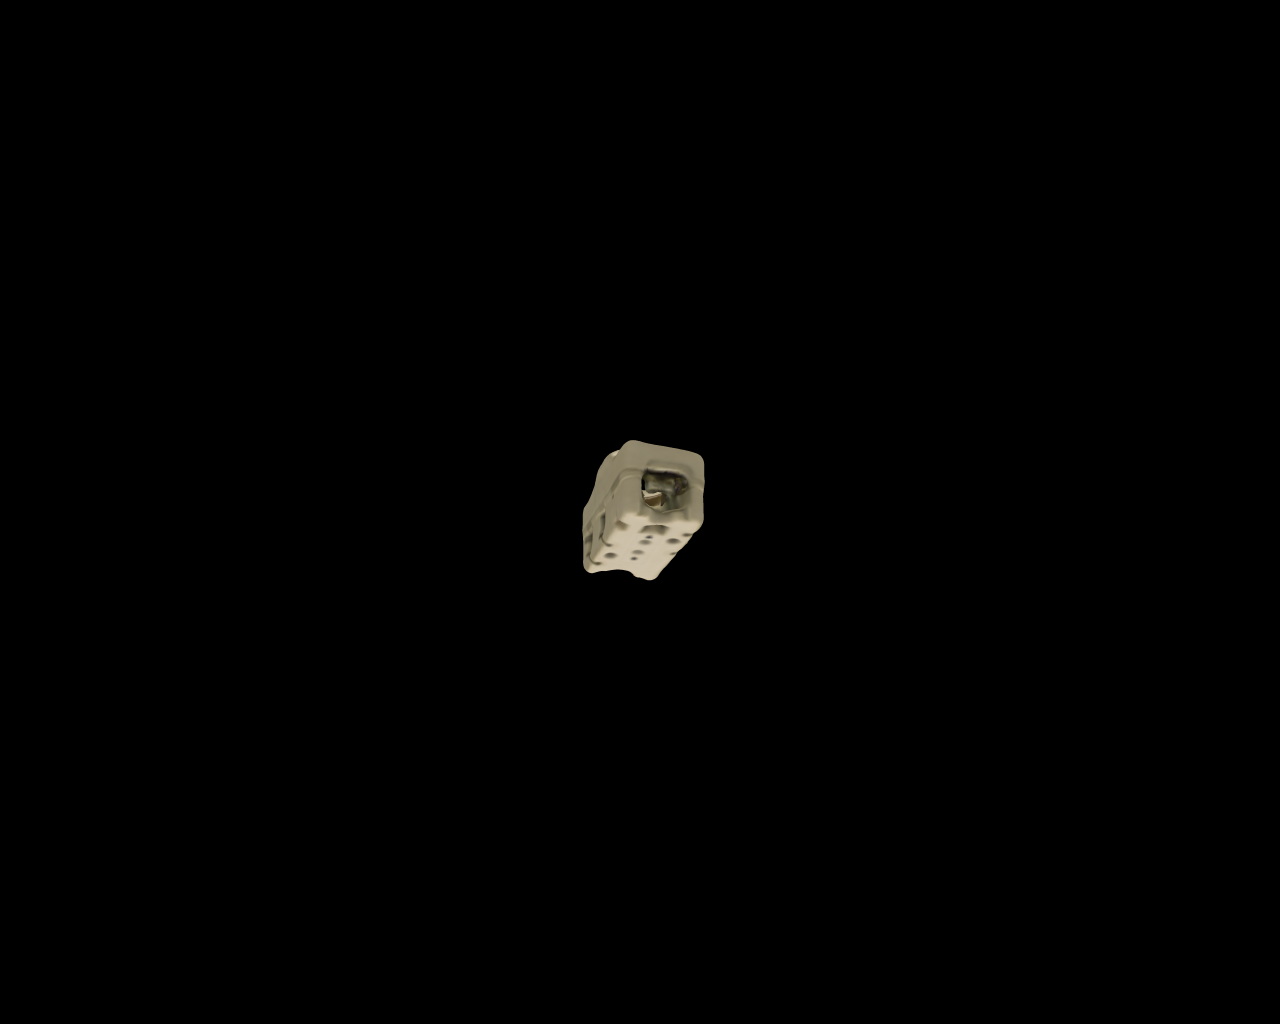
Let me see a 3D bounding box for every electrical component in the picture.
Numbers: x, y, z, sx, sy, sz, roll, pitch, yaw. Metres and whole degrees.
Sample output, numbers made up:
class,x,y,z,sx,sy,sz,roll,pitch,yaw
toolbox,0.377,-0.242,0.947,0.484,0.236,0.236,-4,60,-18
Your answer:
class,x,y,z,sx,sy,sz,roll,pitch,yaw
electrical component,0.001,-0.003,0.650,0.050,0.056,0.089,9,-30,-17
